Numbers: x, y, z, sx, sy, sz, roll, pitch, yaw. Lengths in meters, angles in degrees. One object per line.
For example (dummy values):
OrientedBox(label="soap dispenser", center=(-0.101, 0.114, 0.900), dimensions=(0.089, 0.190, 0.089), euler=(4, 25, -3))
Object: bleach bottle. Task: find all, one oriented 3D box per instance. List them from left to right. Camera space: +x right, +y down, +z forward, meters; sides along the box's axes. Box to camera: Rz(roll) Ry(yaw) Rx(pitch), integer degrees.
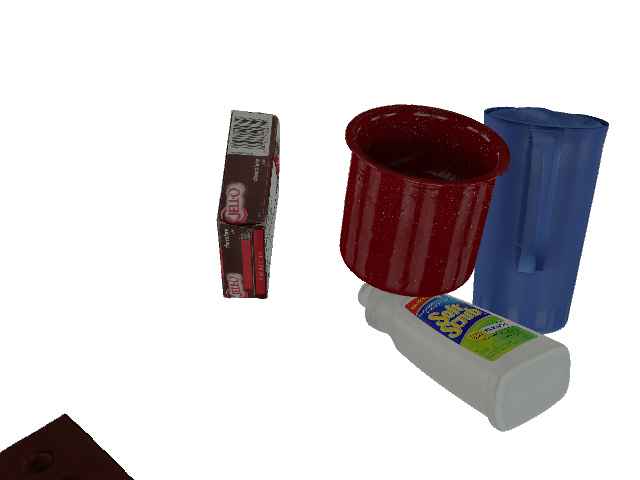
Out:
OrientedBox(label="bleach bottle", center=(0.120, 0.096, 1.051), dimensions=(0.102, 0.068, 0.251), euler=(-20, 29, -32))

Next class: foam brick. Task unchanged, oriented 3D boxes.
OrientedBox(label="foam brick", center=(-0.112, 0.128, 0.481), dimensions=(0.052, 0.051, 0.078), euler=(-31, 44, -31))

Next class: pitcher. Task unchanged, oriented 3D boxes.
OrientedBox(label="pitcher", center=(0.232, -0.021, 1.172), dimensions=(0.149, 0.243, 0.145), euler=(-6, 19, -34))

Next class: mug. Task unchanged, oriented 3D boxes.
OrientedBox(label="mug", center=(0.062, -0.026, 0.623), dimensions=(0.093, 0.081, 0.117), euler=(23, 36, 23))

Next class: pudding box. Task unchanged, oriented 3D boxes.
OrientedBox(label="pudding box", center=(-0.053, -0.026, 0.795), dimensions=(0.039, 0.113, 0.090), euler=(5, -39, 1))
